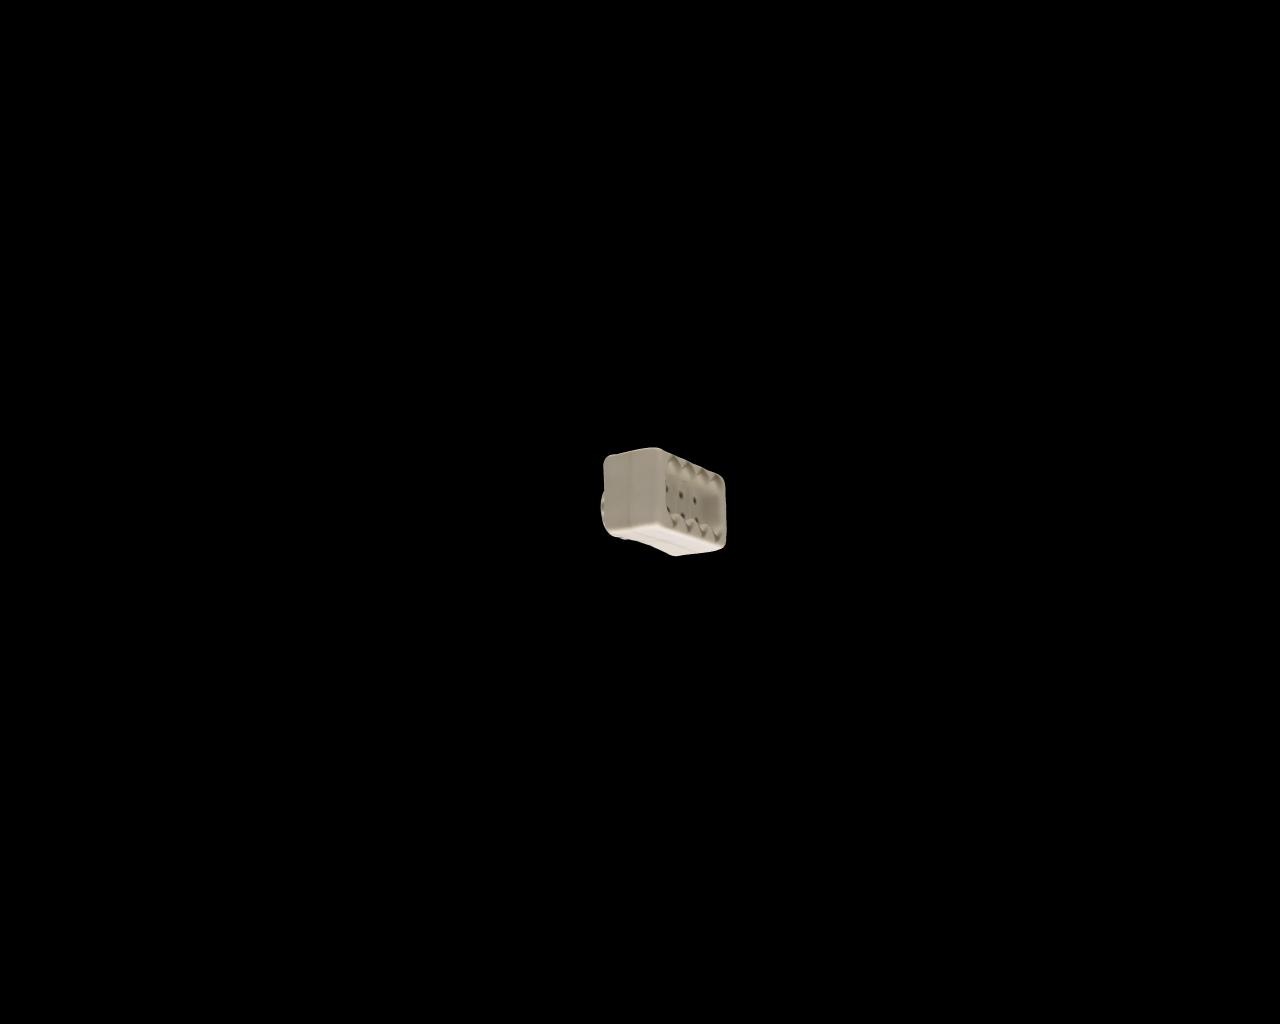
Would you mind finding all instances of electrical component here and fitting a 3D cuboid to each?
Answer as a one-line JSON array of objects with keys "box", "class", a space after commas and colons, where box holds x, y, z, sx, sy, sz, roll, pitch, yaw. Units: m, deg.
[{"box": [0.001, -0.003, 0.650, 0.075, 0.047, 0.083, -8, -16, 31], "class": "electrical component"}]
